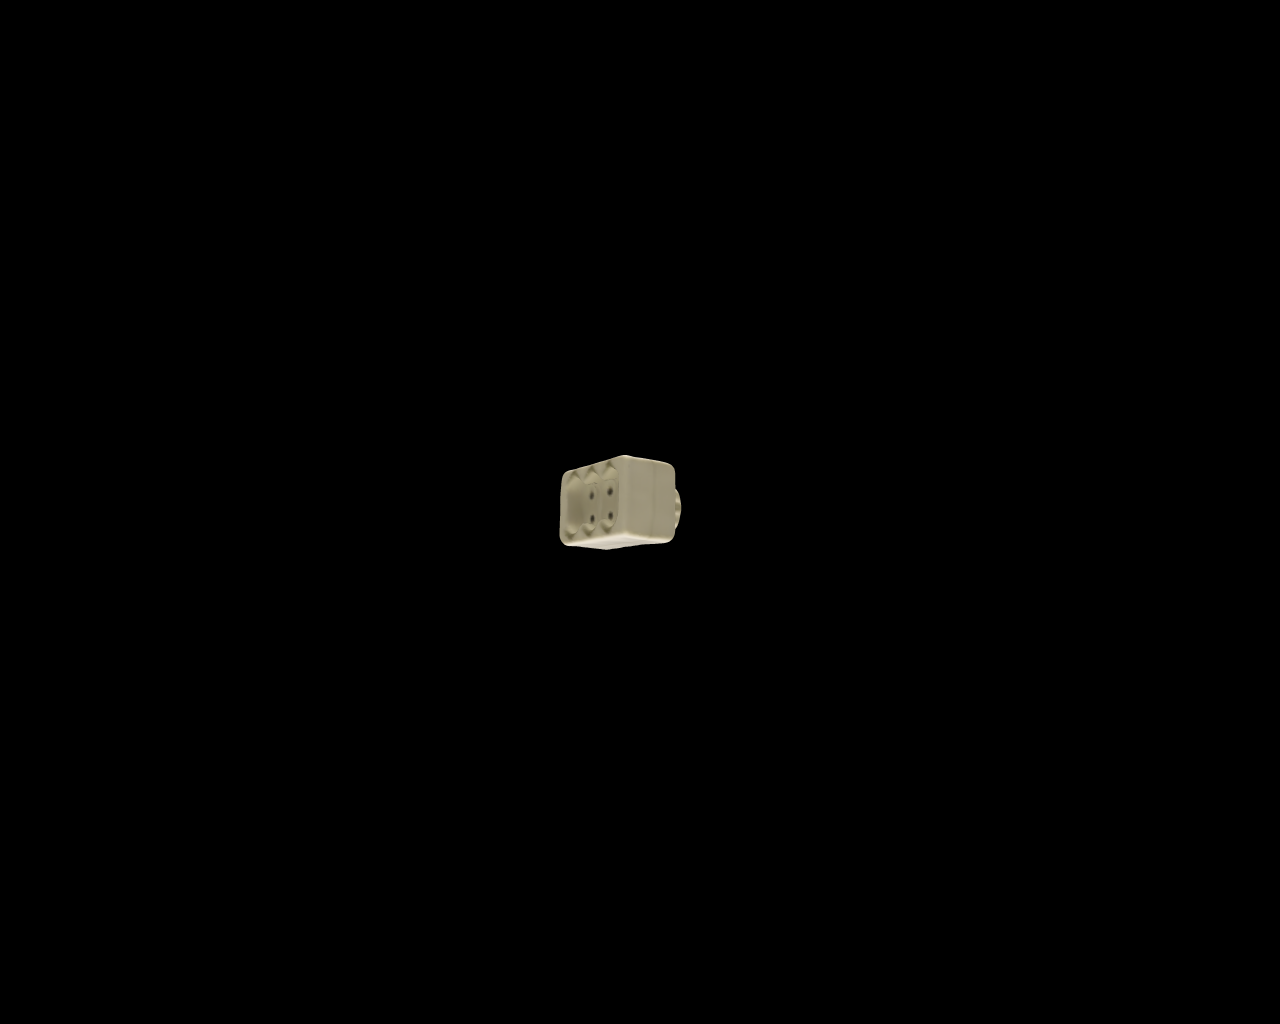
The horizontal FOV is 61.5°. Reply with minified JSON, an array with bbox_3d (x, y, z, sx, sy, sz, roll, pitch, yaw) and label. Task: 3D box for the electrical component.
[{"bbox_3d":[0.001,-0.003,0.650,0.077,0.047,0.065,7,-11,-39],"label":"electrical component"}]
